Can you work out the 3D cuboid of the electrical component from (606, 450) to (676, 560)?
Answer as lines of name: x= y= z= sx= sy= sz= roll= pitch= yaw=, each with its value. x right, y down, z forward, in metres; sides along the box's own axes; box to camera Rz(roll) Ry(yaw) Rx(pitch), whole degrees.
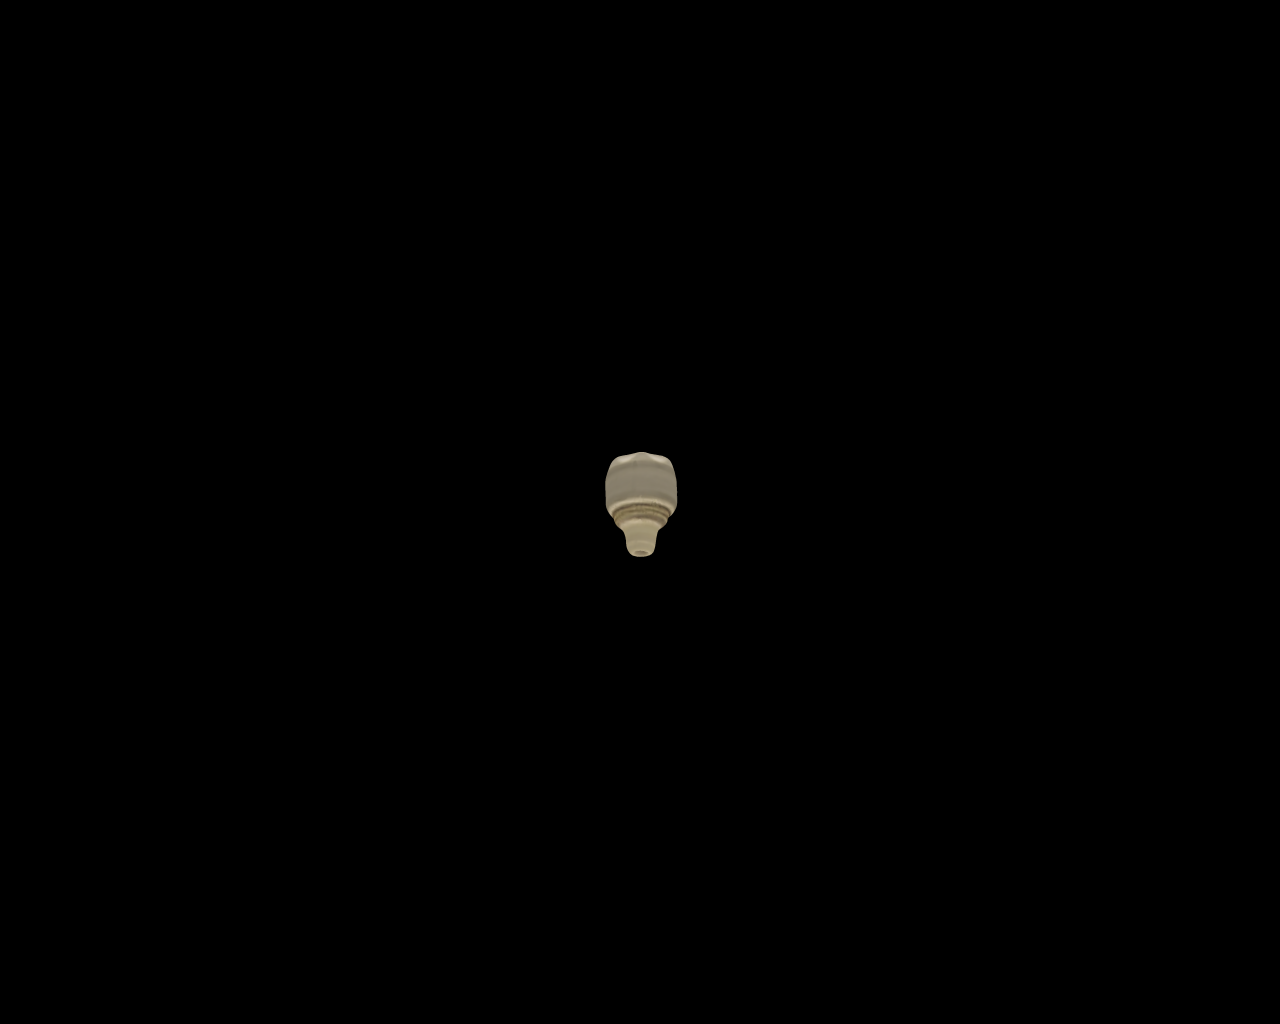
electrical component: x=0.001 y=-0.003 z=0.650 sx=0.043 sy=0.062 sz=0.043 roll=0 pitch=-23 yaw=0
